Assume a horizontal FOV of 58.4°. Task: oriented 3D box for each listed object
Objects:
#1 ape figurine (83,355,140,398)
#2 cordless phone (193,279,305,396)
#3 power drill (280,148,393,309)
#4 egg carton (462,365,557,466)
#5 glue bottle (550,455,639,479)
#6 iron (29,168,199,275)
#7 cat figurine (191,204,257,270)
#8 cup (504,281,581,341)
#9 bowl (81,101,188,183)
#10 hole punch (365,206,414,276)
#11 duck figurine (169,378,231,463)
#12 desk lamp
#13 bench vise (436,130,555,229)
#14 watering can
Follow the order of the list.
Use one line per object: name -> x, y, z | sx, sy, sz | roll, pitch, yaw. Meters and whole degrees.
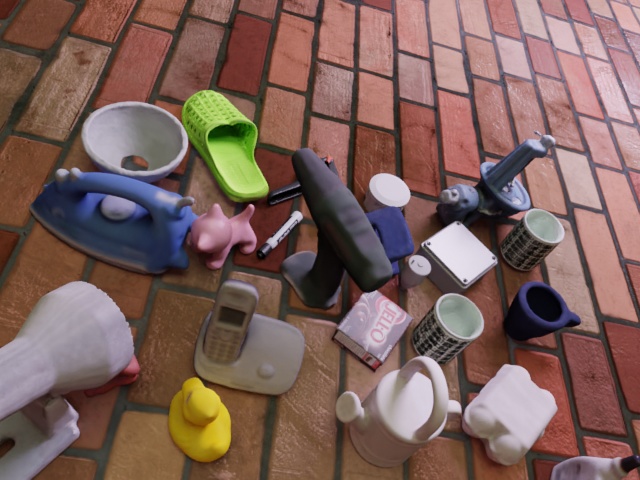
ape figurine -> -0.270, 0.154, 0.733 | 0.078, 0.092, 0.076 | 19, 51, -5
cordless phone -> -0.085, 0.126, 0.760 | 0.148, 0.185, 0.094 | 13, 51, -10
power drill -> 0.008, 0.003, 0.870 | 0.076, 0.208, 0.229 | -26, 67, -33
egg carton -> 0.287, 0.263, 0.866 | 0.107, 0.069, 0.151 | 45, 53, 15
glue bottle -> 0.377, 0.327, 0.784 | 0.037, 0.173, 0.078 | 29, 50, 3
iron -> -0.303, -0.049, 0.841 | 0.258, 0.141, 0.118 | 16, 51, -8
cat figurine -> -0.151, -0.015, 0.885 | 0.128, 0.117, 0.067 | -32, 70, -35
cup -> 0.369, 0.135, 0.975 | 0.118, 0.095, 0.092 | 20, 50, -4
bowl -> -0.308, -0.149, 0.957 | 0.168, 0.074, 0.167 | 10, 52, -13
hole punch -> 0.095, 0.004, 0.977 | 0.101, 0.091, 0.108 | -3, 56, -21
duck figurine -> -0.149, 0.224, 0.728 | 0.078, 0.086, 0.104 | -18, 62, -30
desk lamp -> -0.313, 0.167, 0.629 | 0.118, 0.213, 0.204 | 37, 51, 10
bench vise -> 0.329, -0.097, 1.053 | 0.208, 0.219, 0.121 | -28, 68, -34
watering can -> 0.107, 0.224, 0.750 | 0.173, 0.194, 0.100 | -17, 62, -29
